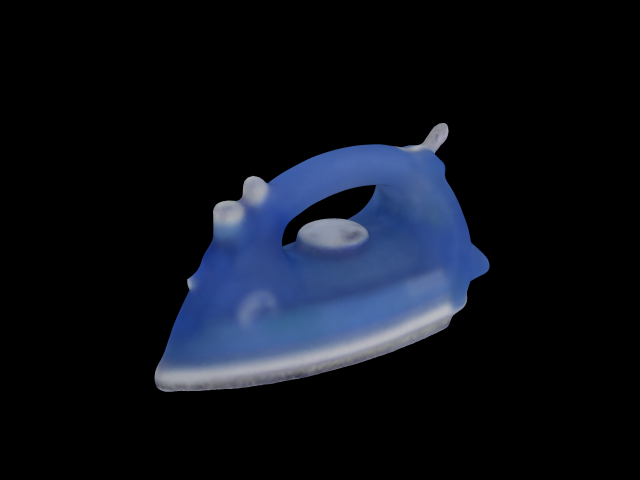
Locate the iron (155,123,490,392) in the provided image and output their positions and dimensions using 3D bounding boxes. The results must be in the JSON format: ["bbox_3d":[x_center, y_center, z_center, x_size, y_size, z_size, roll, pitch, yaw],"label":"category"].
[{"bbox_3d":[0.004,0.001,0.400,0.259,0.141,0.118,-16,27,-33],"label":"iron"}]
